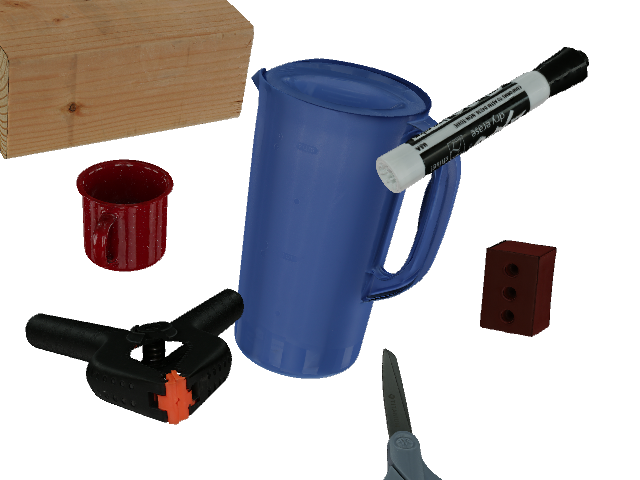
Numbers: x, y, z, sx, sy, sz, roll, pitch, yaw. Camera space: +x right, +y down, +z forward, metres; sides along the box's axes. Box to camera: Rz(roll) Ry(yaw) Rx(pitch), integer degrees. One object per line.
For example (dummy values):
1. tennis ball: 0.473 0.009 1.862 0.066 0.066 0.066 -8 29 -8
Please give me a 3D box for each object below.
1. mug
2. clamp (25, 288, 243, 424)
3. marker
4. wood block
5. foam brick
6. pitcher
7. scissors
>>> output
1. mug: -0.195 -0.017 1.046 0.093 0.081 0.117 9 32 5
2. clamp: -0.106 0.074 0.737 0.164 0.036 0.210 -10 14 -22
3. marker: 0.079 -0.059 0.504 0.121 0.020 0.020 -32 10 -17
4. wood block: -0.167 -0.141 0.854 0.205 0.091 0.090 -15 45 -33
5. foam brick: 0.182 0.043 0.985 0.053 0.078 0.051 9 15 28
6. pitcher: 0.008 -0.012 0.848 0.144 0.243 0.149 4 26 -15
7. scissors: 0.066 0.130 0.616 0.096 0.016 0.201 12 32 8
